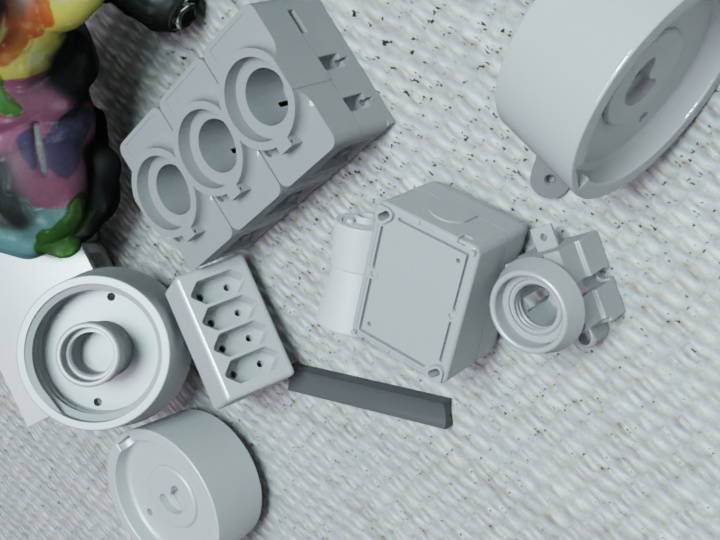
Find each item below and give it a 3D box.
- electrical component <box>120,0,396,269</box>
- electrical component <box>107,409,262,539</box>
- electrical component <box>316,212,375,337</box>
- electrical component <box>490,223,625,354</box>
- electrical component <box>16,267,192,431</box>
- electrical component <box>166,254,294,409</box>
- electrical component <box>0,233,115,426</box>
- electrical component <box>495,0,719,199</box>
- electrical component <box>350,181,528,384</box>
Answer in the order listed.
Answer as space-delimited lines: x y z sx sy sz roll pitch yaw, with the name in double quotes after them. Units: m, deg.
-0.067 -0.076 0.620 0.150 0.062 0.089 -36 83 41 "electrical component"
-0.116 0.149 0.747 0.108 0.060 0.108 15 115 34 "electrical component"
0.000 0.000 0.610 0.044 0.044 0.065 20 113 32 "electrical component"
0.095 0.012 0.527 0.048 0.055 0.066 -17 96 41 "electrical component"
-0.168 0.052 0.695 0.108 0.060 0.108 0 91 2 "electrical component"
-0.089 0.044 0.692 0.083 0.047 0.076 66 155 7 "electrical component"
-0.218 0.020 0.759 0.089 0.062 0.150 -26 90 2 "electrical component"
0.104 -0.090 0.449 0.060 0.108 0.108 44 129 25 "electrical component"
0.042 0.010 0.565 0.062 0.061 0.096 28 123 28 "electrical component"
